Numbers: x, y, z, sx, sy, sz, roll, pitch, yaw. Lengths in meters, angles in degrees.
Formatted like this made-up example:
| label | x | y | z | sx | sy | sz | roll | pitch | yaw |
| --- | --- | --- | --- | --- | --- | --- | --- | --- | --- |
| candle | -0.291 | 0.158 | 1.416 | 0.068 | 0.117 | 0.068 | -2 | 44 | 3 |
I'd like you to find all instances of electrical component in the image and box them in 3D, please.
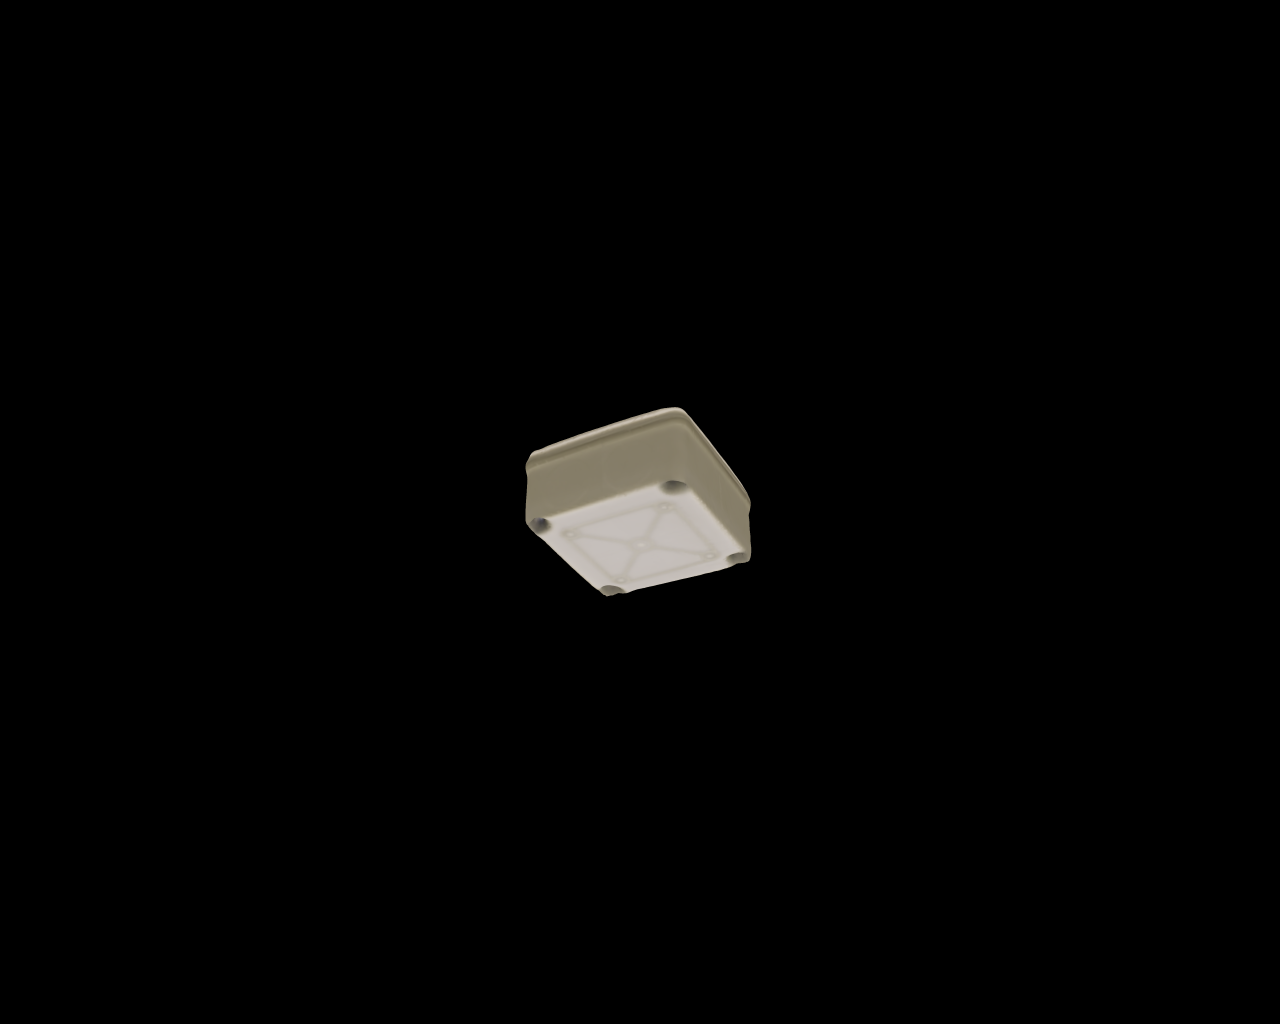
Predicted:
| label | x | y | z | sx | sy | sz | roll | pitch | yaw |
| --- | --- | --- | --- | --- | --- | --- | --- | --- | --- |
| electrical component | 0.001 | -0.003 | 0.650 | 0.108 | 0.056 | 0.108 | -16 | -37 | 22 |
